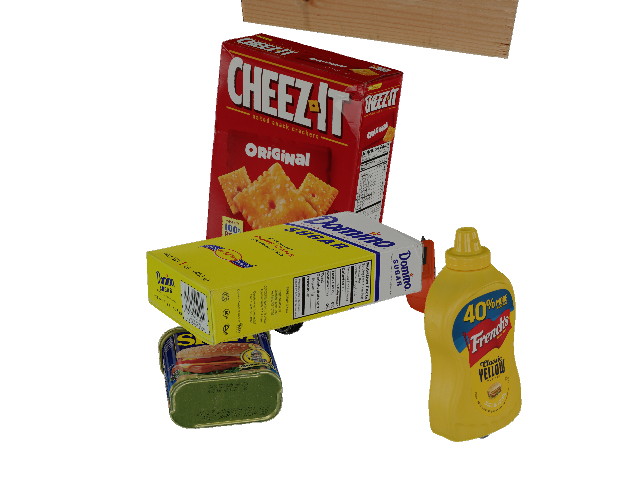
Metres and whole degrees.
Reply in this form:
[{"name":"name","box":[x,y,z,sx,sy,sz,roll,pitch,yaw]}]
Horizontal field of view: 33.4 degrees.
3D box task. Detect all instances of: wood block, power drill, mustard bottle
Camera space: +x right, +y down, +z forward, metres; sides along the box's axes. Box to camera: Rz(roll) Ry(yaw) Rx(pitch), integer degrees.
[{"name":"wood block","box":[0.049,-0.211,0.803,0.206,0.090,0.091,10,-32,7]},{"name":"power drill","box":[0.038,0.049,1.222,0.188,0.057,0.184,0,28,8]},{"name":"mustard bottle","box":[0.139,0.081,0.981,0.096,0.191,0.058,-16,18,-33]}]

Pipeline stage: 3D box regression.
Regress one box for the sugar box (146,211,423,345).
[{"name":"sugar box","box":[-0.023,0.021,0.753,0.175,0.048,0.093,-15,25,-32]}]

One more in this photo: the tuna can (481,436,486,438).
[{"name":"tuna can","box":[0.165,0.176,1.184,0.034,0.086,0.086,-4,-2,30]}]

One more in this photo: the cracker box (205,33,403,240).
[{"name":"cracker box","box":[-0.022,-0.069,1.002,0.164,0.214,0.071,21,27,29]}]

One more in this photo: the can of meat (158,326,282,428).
[{"name":"can of meat","box":[-0.087,0.117,0.932,0.102,0.057,0.084,-5,27,-11]}]
